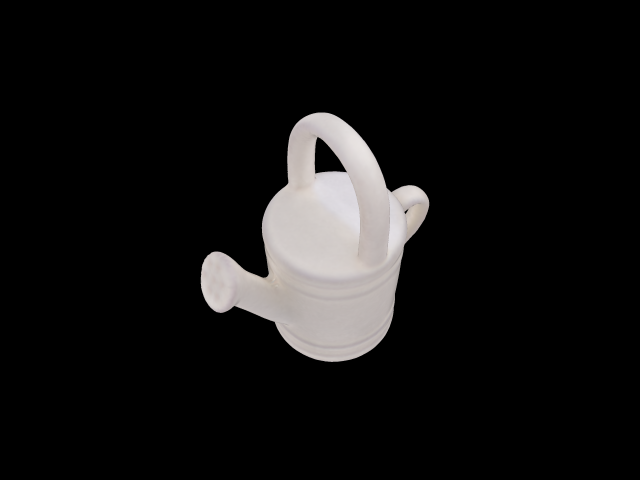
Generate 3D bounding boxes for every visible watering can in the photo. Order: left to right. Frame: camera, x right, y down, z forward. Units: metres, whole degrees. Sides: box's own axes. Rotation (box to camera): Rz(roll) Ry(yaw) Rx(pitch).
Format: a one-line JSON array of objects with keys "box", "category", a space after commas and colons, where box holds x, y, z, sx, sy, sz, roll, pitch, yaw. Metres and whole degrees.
[{"box": [0.005, 0.003, 0.399, 0.100, 0.194, 0.173, 29, 57, 21], "category": "watering can"}]
